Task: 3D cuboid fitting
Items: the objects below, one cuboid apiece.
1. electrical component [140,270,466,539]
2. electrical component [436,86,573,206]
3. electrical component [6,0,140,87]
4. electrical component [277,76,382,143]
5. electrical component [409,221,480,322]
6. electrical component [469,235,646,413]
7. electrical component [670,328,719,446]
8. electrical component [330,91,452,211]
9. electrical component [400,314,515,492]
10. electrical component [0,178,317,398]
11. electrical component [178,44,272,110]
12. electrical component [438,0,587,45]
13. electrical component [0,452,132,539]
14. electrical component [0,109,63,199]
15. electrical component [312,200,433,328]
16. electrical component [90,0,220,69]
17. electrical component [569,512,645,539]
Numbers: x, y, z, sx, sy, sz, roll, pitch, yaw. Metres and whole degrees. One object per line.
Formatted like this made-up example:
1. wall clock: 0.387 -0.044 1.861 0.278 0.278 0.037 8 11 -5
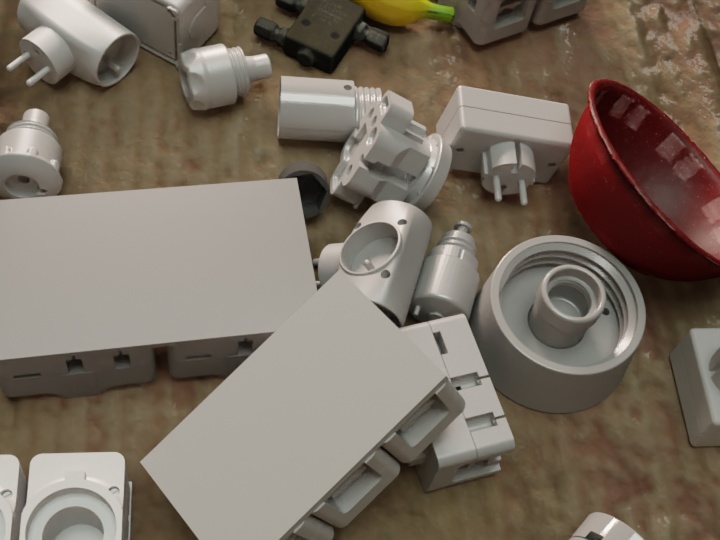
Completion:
1. electrical component: -0.028 0.090 0.586 0.150 0.061 0.089 -44 61 -3
2. electrical component: 0.100 -0.077 0.738 0.083 0.047 0.075 7 59 -15
3. electrical component: -0.210 -0.156 0.751 0.077 0.043 0.079 36 61 13
4. electrical component: -0.016 -0.111 0.751 0.081 0.043 0.043 3 59 -7
5. electrical component: 0.058 0.002 0.696 0.040 0.040 0.078 18 58 3
6. electrical component: 0.127 0.029 0.678 0.108 0.060 0.108 4 59 -6
7. electrical component: 0.233 0.064 0.662 0.047 0.076 0.065 0 60 -8
8. electrical component: 0.024 -0.072 0.719 0.057 0.078 0.058 25 30 -19
9. electrical component: 0.046 0.080 0.642 0.056 0.050 0.089 -12 62 -14
10. electrical component: -0.125 0.011 0.653 0.186 0.060 0.105 -5 60 -11
11. electrical component: -0.094 -0.138 0.756 0.062 0.043 0.043 -15 63 -18
12. electrical component: 0.093 -0.271 0.851 0.105 0.060 0.186 -22 65 -19
13. electrical component: -0.173 0.188 0.541 0.105 0.060 0.186 0 60 -8
14. electrical component: -0.216 -0.078 0.703 0.048 0.048 0.062 3 53 -6
15. electrical component: 0.000 0.000 0.681 0.079 0.044 0.077 -4 51 31
16. electrical component: -0.152 -0.203 0.776 0.096 0.061 0.061 29 60 9
17. electrical component: 0.134 0.172 0.599 0.047 0.055 0.055 -40 72 -23
